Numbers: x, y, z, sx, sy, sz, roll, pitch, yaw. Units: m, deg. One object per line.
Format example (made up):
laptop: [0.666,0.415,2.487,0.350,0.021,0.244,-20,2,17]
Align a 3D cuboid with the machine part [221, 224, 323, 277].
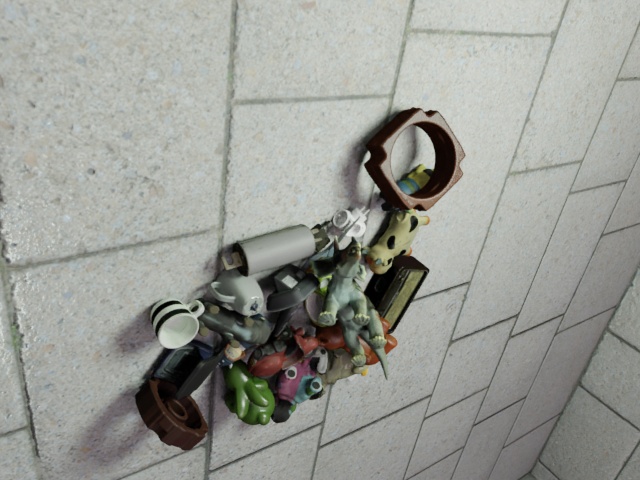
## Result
machine part: [-0.099,0.021,1.172,0.243,0.079,0.079,-18,129,-31]

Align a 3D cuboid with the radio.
radio: [0.196,0.152,1.508,0.131,0.073,0.229,11,111,-43]

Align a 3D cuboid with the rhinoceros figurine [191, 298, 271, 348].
rhinoceros figurine: [-0.195,0.188,1.183,0.190,0.112,0.073,24,86,-27]

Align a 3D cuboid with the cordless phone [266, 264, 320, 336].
cordless phone: [-0.085,0.161,1.253,0.184,0.089,0.146,-64,171,22]

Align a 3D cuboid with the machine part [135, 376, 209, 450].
machine part: [-0.326,0.380,1.180,0.056,0.180,0.179,-44,137,-2]

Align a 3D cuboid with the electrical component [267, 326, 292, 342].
electrical component: [-0.101,0.263,1.367,0.078,0.045,0.102,25,102,-44]

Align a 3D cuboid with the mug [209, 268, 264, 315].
mug: [-0.176,0.112,1.154,0.109,0.107,0.080,6,114,-44]

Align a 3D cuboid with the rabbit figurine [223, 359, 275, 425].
rabbit figurine: [-0.189,0.373,1.318,0.121,0.159,0.170,-28,119,-8]

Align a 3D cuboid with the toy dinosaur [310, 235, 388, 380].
toy dinosaur: [0.081,0.162,1.275,0.131,0.192,0.404,-12,134,12]

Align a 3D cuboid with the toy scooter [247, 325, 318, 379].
toy scooter: [-0.087,0.258,1.275,0.184,0.075,0.135,-18,148,-18]

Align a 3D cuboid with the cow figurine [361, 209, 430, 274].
cow figurine: [0.188,0.005,1.390,0.127,0.086,0.194,9,116,-49]

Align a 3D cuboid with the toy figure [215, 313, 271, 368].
toy figure: [-0.186,0.240,1.273,0.154,0.064,0.057,-44,158,-11]

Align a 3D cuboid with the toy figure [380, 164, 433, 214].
toy figure: [0.237,-0.120,1.336,0.180,0.089,0.082,-25,140,-27]

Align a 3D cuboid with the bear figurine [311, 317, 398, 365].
bear figurine: [0.083,0.244,1.404,0.196,0.120,0.132,32,108,-18]

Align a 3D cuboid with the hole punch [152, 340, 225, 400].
hole punch: [-0.297,0.283,1.208,0.142,0.092,0.115,-55,165,3]

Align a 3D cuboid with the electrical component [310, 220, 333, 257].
electrical component: [-0.003,-0.004,1.273,0.094,0.021,0.063,-42,137,-9]

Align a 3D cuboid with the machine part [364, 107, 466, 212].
machine part: [0.216,-0.182,1.227,0.201,0.087,0.201,-44,113,-11]

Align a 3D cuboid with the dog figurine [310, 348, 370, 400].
dog figurine: [0.046,0.372,1.511,0.172,0.121,0.190,21,112,-14]

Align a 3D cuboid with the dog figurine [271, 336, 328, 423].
dog figurine: [-0.072,0.379,1.431,0.108,0.191,0.219,25,134,-7]
